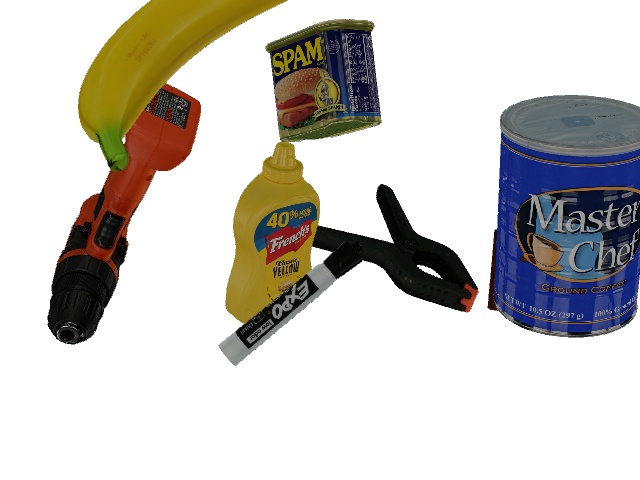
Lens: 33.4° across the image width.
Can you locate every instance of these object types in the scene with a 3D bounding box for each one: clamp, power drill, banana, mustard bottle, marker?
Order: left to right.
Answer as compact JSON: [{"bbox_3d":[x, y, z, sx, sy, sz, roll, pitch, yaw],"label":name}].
[{"bbox_3d":[-0.165,-0.027,0.872,0.057,0.188,0.184,24,31,-18],"label":"power drill"},{"bbox_3d":[-0.065,-0.109,0.566,0.070,0.197,0.037,31,-28,20],"label":"banana"},{"bbox_3d":[-0.046,-0.011,1.102,0.096,0.192,0.058,-13,34,-34],"label":"mustard bottle"},{"bbox_3d":[-0.018,0.042,0.742,0.121,0.020,0.020,-39,3,-3],"label":"marker"},{"bbox_3d":[0.088,0.016,1.244,0.164,0.036,0.210,-22,52,-39],"label":"clamp"}]

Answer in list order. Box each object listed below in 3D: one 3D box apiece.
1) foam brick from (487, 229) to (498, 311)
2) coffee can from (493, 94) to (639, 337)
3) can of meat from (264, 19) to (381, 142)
[{"bbox_3d":[0.189,0.026,0.982,0.053,0.078,0.051,9,16,28],"label":"foam brick"},{"bbox_3d":[0.174,-0.019,0.742,0.103,0.140,0.103,-2,26,1],"label":"coffee can"},{"bbox_3d":[0.003,-0.132,0.898,0.057,0.084,0.102,-6,-2,-39],"label":"can of meat"}]
